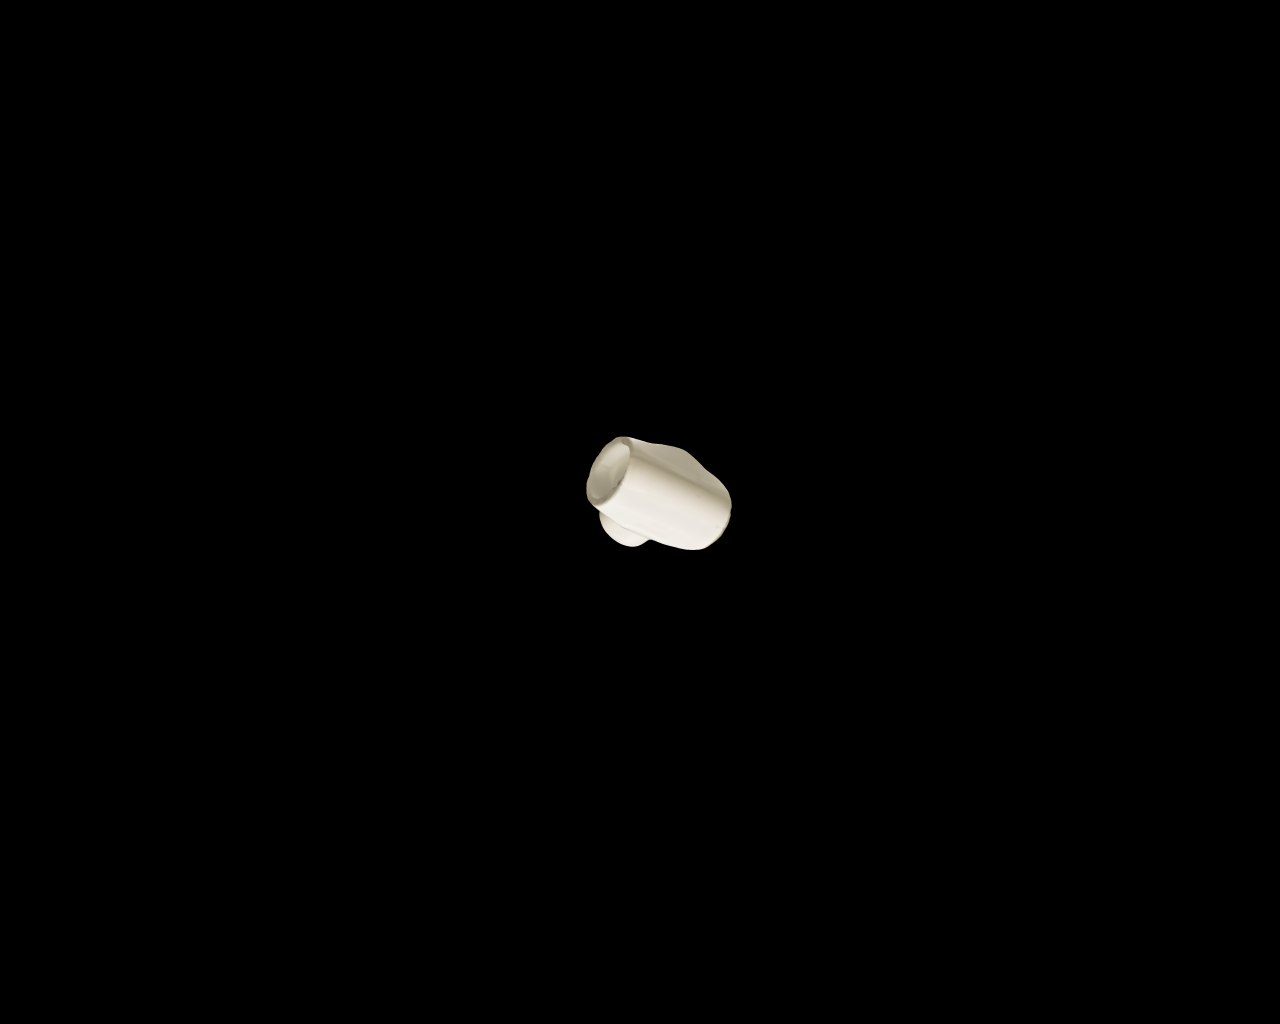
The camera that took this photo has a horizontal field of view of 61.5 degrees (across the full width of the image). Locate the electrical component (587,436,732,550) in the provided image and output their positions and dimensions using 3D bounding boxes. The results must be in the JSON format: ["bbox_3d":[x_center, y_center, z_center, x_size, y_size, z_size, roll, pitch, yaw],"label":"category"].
[{"bbox_3d":[0.001,-0.003,0.650,0.077,0.043,0.079,24,-41,-31],"label":"electrical component"}]
